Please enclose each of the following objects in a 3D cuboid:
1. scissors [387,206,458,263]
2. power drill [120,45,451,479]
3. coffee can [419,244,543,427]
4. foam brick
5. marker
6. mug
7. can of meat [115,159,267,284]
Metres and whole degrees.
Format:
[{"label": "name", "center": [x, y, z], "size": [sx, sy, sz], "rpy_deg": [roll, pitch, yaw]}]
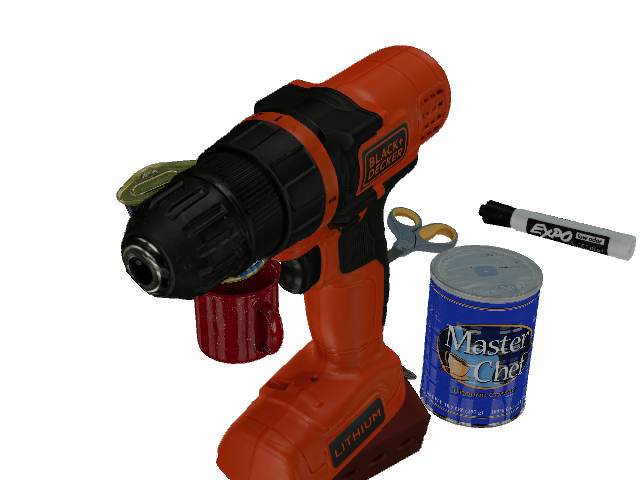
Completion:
[{"label": "scissors", "center": [0.084, -0.003, 1.236], "size": [0.096, 0.016, 0.201], "rpy_deg": [37, 31, 32]}, {"label": "power drill", "center": [-0.009, 0.025, 0.461], "size": [0.057, 0.188, 0.184], "rpy_deg": [26, 41, 28]}, {"label": "coffee can", "center": [0.149, 0.089, 1.003], "size": [0.103, 0.140, 0.103], "rpy_deg": [1, 26, -1]}, {"label": "foam brick", "center": [0.023, 0.120, 0.677], "size": [0.078, 0.051, 0.053], "rpy_deg": [-25, -31, -21]}, {"label": "marker", "center": [0.176, -0.009, 0.805], "size": [0.121, 0.020, 0.020], "rpy_deg": [17, 8, 30]}, {"label": "mug", "center": [-0.074, 0.070, 1.033], "size": [0.093, 0.081, 0.117], "rpy_deg": [-22, 35, -35]}, {"label": "can of meat", "center": [-0.097, -0.013, 0.838], "size": [0.102, 0.084, 0.057], "rpy_deg": [-2, 34, 28]}]
